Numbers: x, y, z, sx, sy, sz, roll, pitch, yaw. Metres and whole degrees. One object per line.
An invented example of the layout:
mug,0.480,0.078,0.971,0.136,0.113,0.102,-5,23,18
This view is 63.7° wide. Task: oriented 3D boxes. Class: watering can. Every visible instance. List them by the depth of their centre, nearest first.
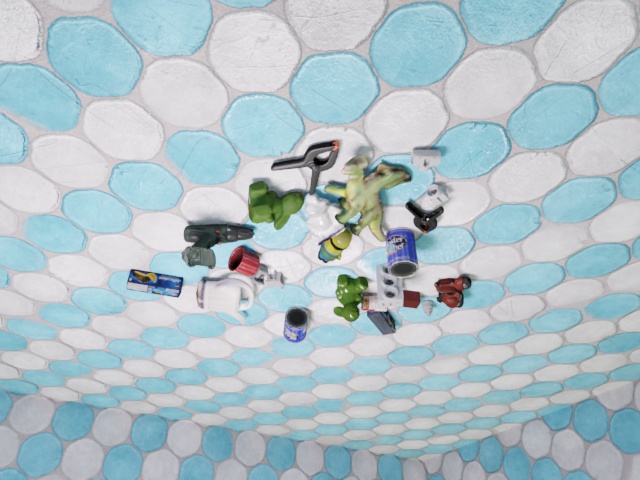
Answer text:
watering can,-0.376,0.247,2.036,0.224,0.106,0.339,7,142,-7

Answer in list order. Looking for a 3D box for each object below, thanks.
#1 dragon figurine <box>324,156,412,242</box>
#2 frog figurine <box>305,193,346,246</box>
dragon figurine,0.172,-0.130,1.562,0.240,0.125,0.405,-33,141,24
frog figurine,0.005,-0.082,1.637,0.135,0.125,0.159,-28,98,43
